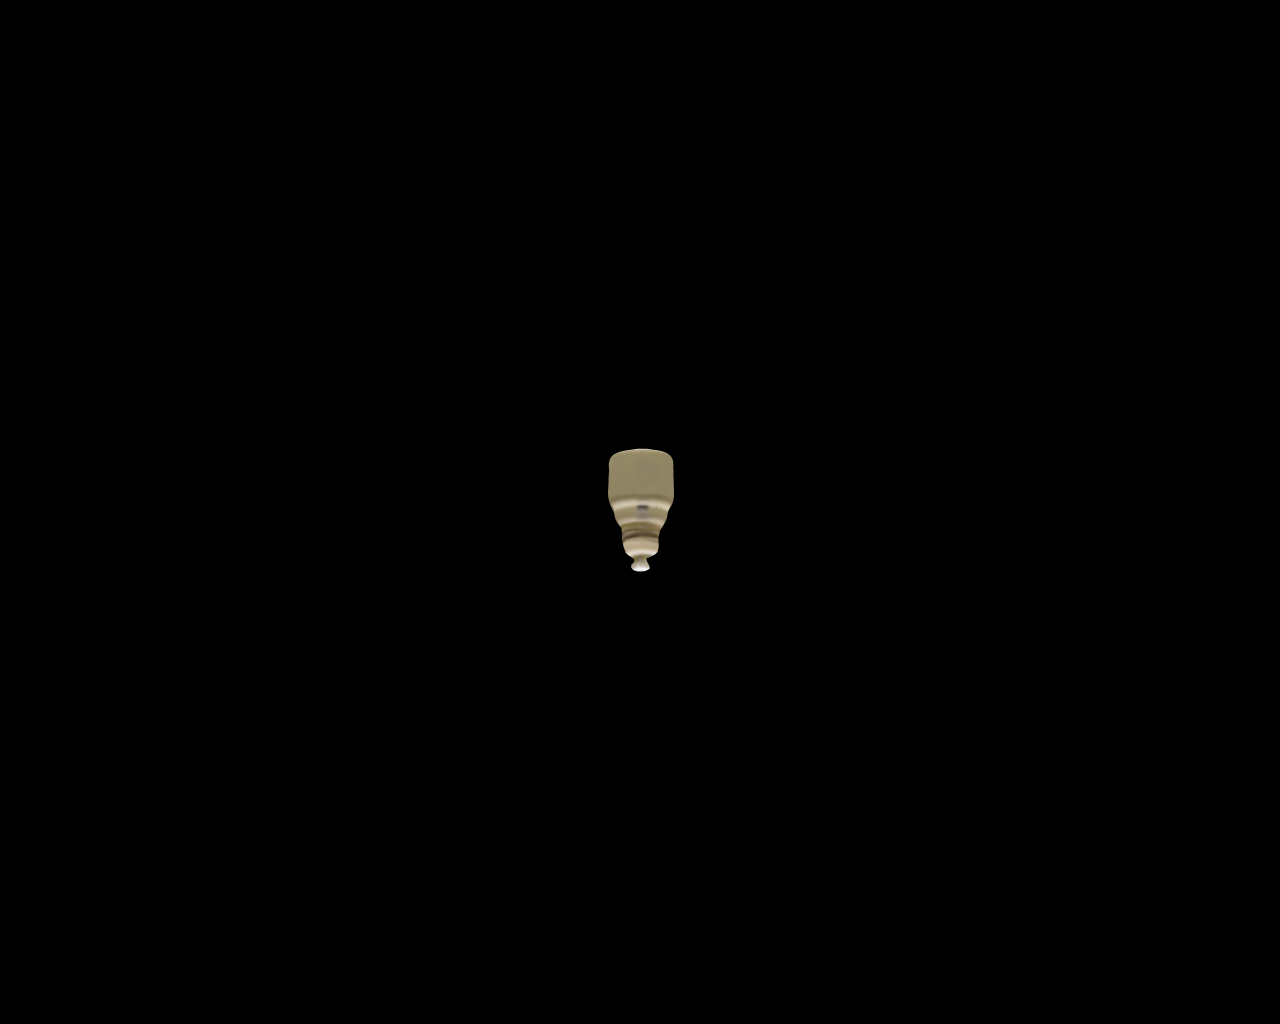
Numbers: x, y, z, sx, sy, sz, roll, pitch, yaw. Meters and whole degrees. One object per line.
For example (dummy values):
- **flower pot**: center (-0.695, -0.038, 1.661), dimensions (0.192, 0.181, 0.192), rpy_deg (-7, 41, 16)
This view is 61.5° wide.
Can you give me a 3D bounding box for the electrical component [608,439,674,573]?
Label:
- **electrical component**: center (0.001, -0.003, 0.650), dimensions (0.040, 0.078, 0.040), rpy_deg (0, -13, 0)
